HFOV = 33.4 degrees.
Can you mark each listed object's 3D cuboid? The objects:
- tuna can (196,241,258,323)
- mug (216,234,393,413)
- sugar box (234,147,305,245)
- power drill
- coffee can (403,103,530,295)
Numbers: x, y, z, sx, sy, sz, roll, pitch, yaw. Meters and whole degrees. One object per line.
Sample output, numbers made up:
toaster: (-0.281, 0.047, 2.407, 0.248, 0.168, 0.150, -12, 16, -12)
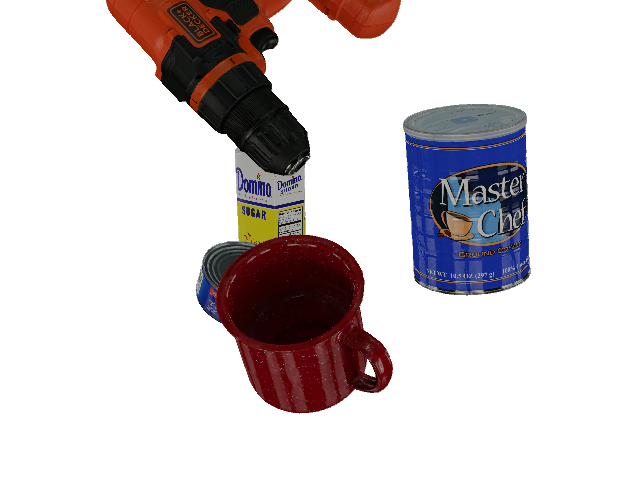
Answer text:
tuna can: (-0.064, 0.040, 0.925, 0.086, 0.034, 0.086, 13, 34, -9)
mug: (-0.004, 0.061, 0.682, 0.117, 0.081, 0.093, 22, 56, 28)
sugar box: (-0.055, -0.012, 1.178, 0.048, 0.176, 0.093, -17, 28, -27)
power drill: (-0.029, -0.147, 0.755, 0.187, 0.184, 0.057, -36, -11, -35)
coffee can: (0.126, -0.037, 0.914, 0.103, 0.140, 0.103, -5, 19, 2)
